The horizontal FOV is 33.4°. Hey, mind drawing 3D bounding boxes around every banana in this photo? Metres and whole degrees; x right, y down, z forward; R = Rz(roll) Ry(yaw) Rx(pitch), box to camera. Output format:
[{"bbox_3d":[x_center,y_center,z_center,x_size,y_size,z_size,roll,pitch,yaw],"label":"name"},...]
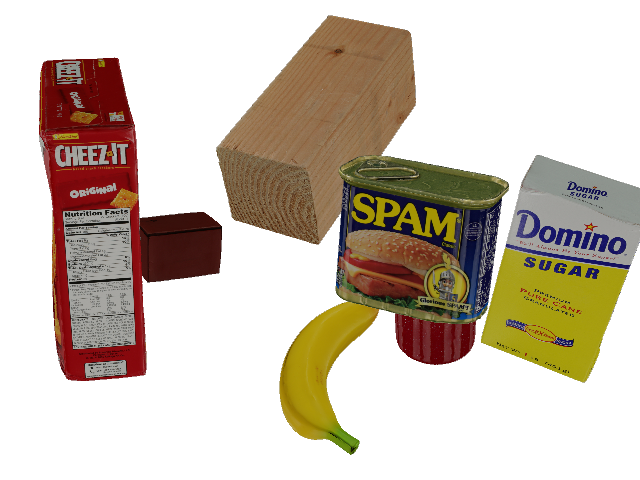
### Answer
[{"bbox_3d":[0.005,0.102,0.868,0.069,0.037,0.197,21,32,-4],"label":"banana"}]

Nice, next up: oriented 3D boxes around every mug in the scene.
[{"bbox_3d":[0.125,0.066,1.084,0.117,0.081,0.093,-29,43,-30],"label":"mug"}]

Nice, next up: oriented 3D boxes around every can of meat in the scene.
[{"bbox_3d":[0.060,-0.001,0.666,0.102,0.084,0.057,13,22,23],"label":"can of meat"}]

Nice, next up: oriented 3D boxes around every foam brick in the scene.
[{"bbox_3d":[-0.144,0.005,1.071,0.078,0.051,0.053,-7,21,-24],"label":"foam brick"}]

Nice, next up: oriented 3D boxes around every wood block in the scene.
[{"bbox_3d":[0.003,-0.105,0.963,0.091,0.090,0.205,16,50,24],"label":"wood block"}]

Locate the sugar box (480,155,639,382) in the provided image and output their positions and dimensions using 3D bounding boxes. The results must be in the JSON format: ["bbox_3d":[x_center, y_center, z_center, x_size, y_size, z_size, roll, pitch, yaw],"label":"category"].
[{"bbox_3d":[0.185,0.026,0.817,0.093,0.176,0.048,20,49,16],"label":"sugar box"}]

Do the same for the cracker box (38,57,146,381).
[{"bbox_3d":[-0.184,-0.020,0.856,0.072,0.214,0.164,-5,28,-13],"label":"cracker box"}]
